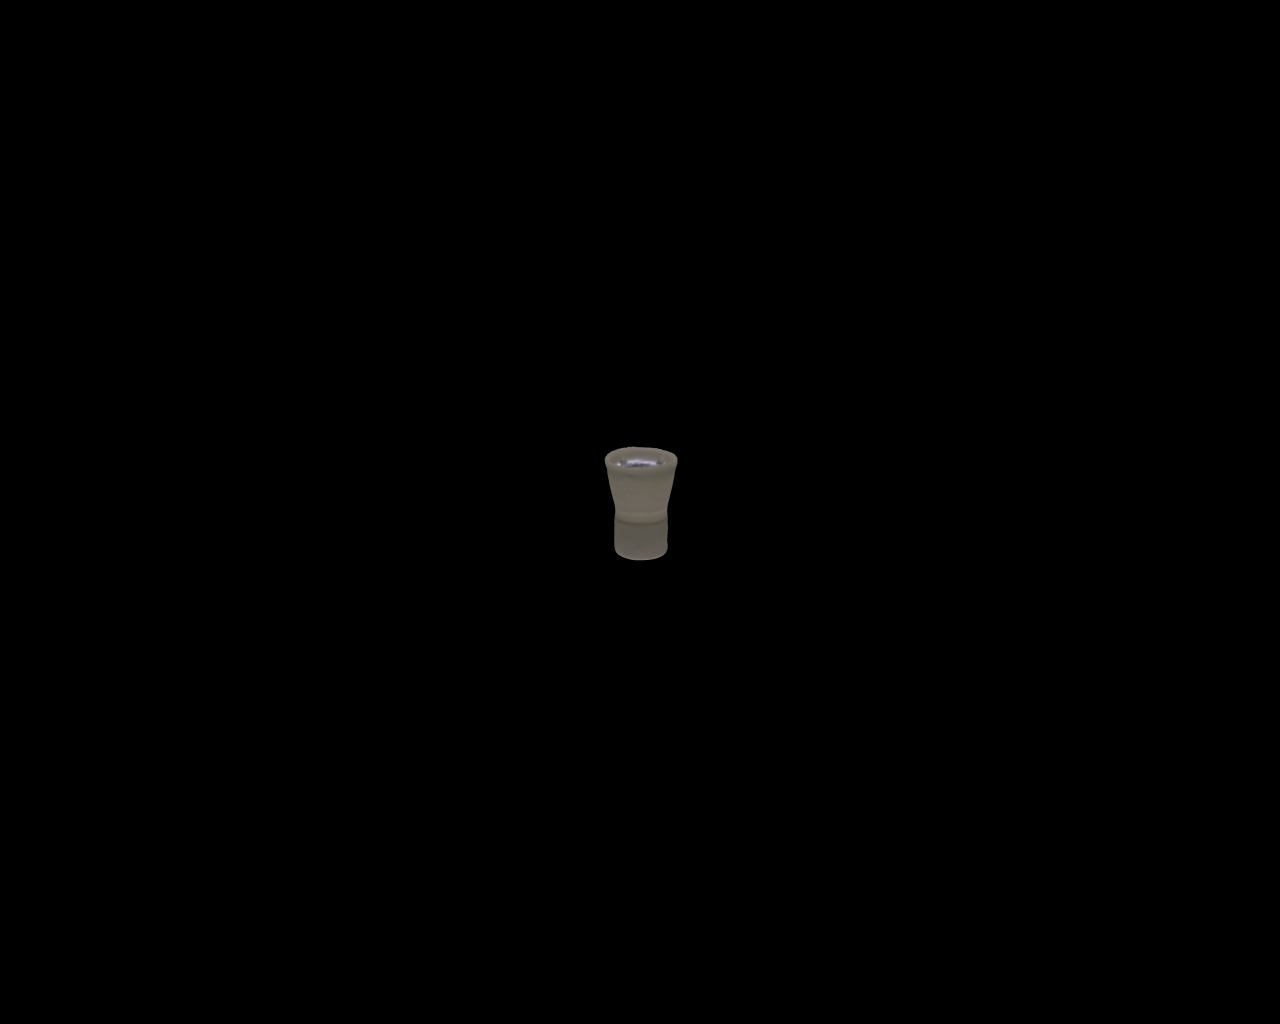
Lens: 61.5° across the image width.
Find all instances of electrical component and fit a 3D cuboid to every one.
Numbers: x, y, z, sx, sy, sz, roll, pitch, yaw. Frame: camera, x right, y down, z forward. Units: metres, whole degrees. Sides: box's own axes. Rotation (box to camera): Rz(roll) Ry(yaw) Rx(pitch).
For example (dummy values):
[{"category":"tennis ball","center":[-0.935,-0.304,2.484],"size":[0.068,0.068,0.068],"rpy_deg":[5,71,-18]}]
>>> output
[{"category":"electrical component","center":[0.001,-0.003,0.650],"size":[0.044,0.065,0.044],"rpy_deg":[0,18,0]}]
